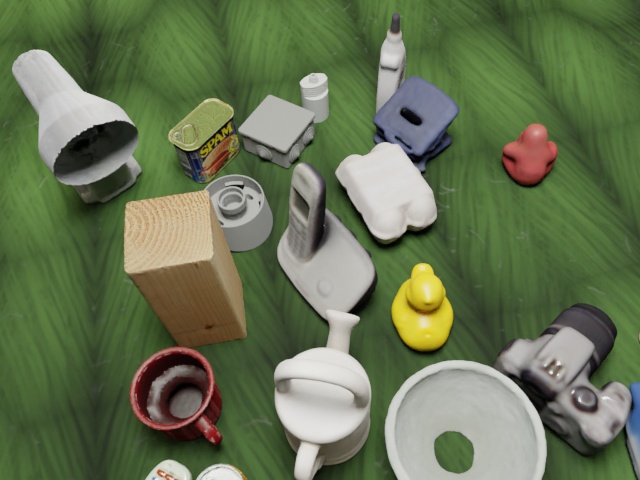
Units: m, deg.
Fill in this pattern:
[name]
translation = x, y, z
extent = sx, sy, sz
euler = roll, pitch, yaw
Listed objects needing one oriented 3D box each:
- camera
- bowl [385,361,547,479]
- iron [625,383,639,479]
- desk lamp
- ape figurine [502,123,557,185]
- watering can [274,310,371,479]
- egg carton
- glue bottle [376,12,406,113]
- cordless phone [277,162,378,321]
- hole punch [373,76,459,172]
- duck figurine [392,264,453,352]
[camera]
translation = 0.293, 0.143, 0.650
extent = 0.137, 0.101, 0.143
euler = -40, 64, -20
[bowl]
translation = 0.152, 0.222, 0.623
extent = 0.167, 0.075, 0.167
euler = -1, 58, 2
[iron]
translation = 0.403, 0.249, 0.554
extent = 0.118, 0.141, 0.258
euler = -5, 58, 0
[desk lamp]
translation = -0.333, -0.144, 0.794
extent = 0.118, 0.214, 0.202
euler = -36, 63, -18
[ape figurine]
translation = 0.305, -0.130, 0.826
extent = 0.077, 0.092, 0.076
euler = 14, 60, 11
[watering can]
translation = 0.003, 0.158, 0.600
extent = 0.101, 0.194, 0.172
euler = -8, 58, -2
[egg carton]
translation = 0.094, -0.068, 0.811
extent = 0.107, 0.069, 0.150
euler = -24, 60, -11
[glue bottle]
translation = 0.110, -0.270, 0.875
extent = 0.037, 0.173, 0.078
euler = 12, 59, 10
[cordless phone]
translation = 0.006, 0.003, 0.703
extent = 0.094, 0.185, 0.147
euler = -35, 62, -17
[hole punch]
translation = 0.143, -0.176, 0.863
extent = 0.101, 0.091, 0.108
euler = -38, 64, -19
[duck figurine]
translation = 0.129, 0.079, 0.707
extent = 0.077, 0.086, 0.104
euler = -1, 58, 2
